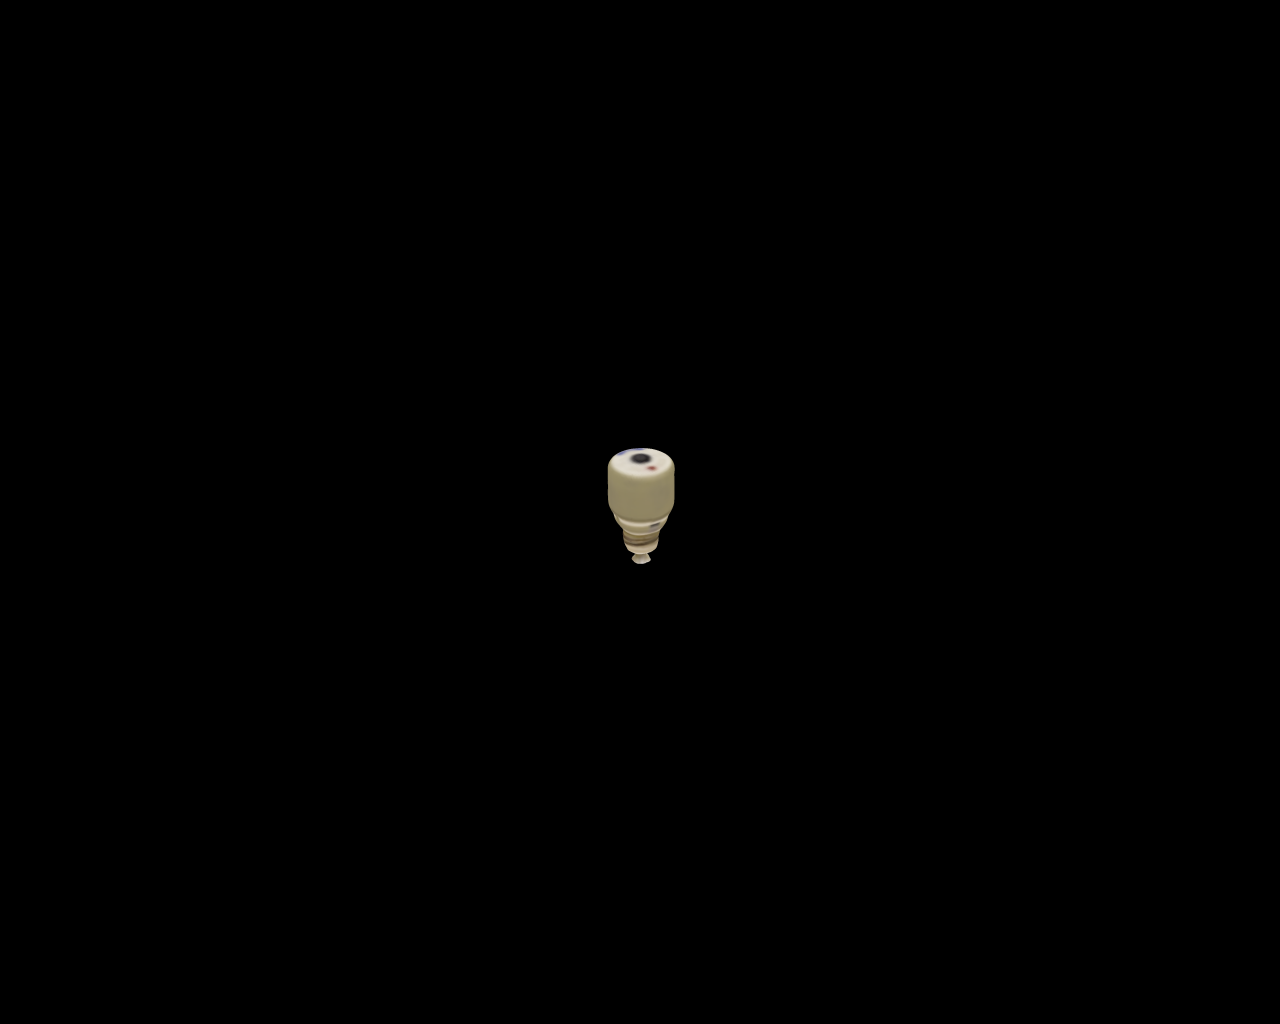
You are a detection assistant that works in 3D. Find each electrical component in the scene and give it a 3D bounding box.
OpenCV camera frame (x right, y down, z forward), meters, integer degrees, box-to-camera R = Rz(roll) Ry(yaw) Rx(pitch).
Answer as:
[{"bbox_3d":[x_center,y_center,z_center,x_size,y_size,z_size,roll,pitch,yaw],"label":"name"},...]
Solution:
[{"bbox_3d":[0.001,-0.003,0.650,0.040,0.078,0.040,0,31,0],"label":"electrical component"}]
